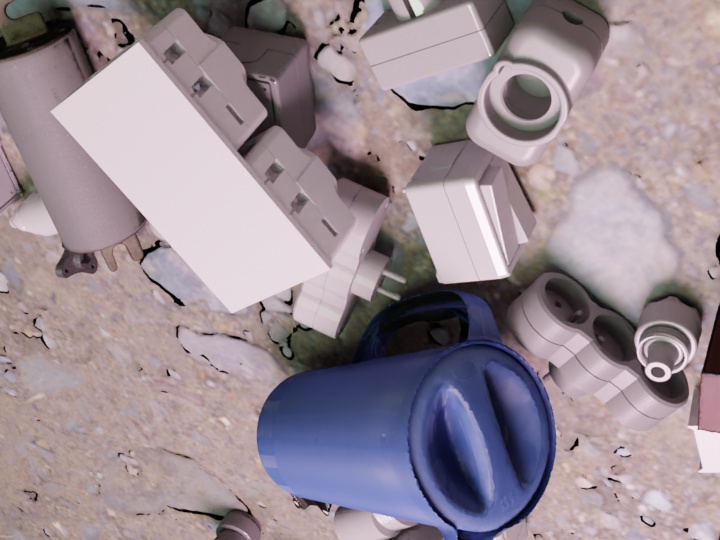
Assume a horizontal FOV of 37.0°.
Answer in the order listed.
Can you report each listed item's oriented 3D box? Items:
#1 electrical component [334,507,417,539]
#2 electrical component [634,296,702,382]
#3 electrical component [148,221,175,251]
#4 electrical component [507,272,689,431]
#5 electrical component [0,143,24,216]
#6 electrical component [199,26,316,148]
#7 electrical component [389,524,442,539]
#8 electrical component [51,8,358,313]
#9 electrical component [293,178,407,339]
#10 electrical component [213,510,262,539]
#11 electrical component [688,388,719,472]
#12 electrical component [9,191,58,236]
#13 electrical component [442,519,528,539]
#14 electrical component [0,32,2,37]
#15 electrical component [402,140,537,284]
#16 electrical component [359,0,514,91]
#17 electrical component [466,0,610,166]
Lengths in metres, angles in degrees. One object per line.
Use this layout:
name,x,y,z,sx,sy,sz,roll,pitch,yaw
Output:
electrical component,0.019,0.227,0.994,0.081,0.043,0.043,-29,109,39
electrical component,0.211,0.051,0.744,0.043,0.062,0.043,14,130,17
electrical component,-0.115,-0.046,0.837,0.095,0.059,0.053,15,131,16
electrical component,0.164,0.068,0.789,0.138,0.052,0.073,37,133,-3
electrical component,-0.348,-0.065,0.916,0.061,0.096,0.061,3,127,27
electrical component,-0.069,-0.117,0.761,0.062,0.061,0.096,14,137,18
electrical component,0.062,0.282,1.000,0.099,0.064,0.099,14,130,17
electrical component,-0.100,-0.071,0.726,0.105,0.060,0.186,-23,114,41
electrical component,0.000,0.000,0.819,0.074,0.052,0.138,25,133,8
electrical component,-0.131,0.281,1.105,0.045,0.055,0.045,14,130,17
electrical component,0.275,0.115,0.776,0.064,0.042,0.081,-5,123,28
electrical component,-0.273,-0.049,0.928,0.078,0.040,0.040,-11,119,33
electrical component,0.105,0.229,0.916,0.054,0.095,0.059,2,126,26
electrical component,-0.306,-0.162,0.857,0.040,0.040,0.078,37,133,-4
electrical component,0.081,-0.036,0.743,0.061,0.061,0.096,-6,122,31
electrical component,0.040,-0.165,0.673,0.083,0.047,0.075,-12,119,34
electrical component,0.108,-0.115,0.668,0.054,0.059,0.095,30,133,3
